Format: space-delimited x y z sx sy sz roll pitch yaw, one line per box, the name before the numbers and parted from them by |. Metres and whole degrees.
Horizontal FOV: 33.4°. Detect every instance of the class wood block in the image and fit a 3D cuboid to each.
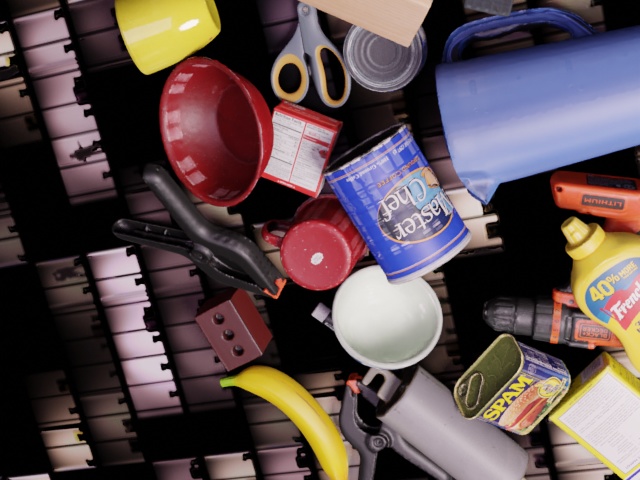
wood block | 0.017 -0.281 1.034 0.206 0.091 0.090 23 73 -2

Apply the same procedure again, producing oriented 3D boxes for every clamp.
clamp | -0.130 -0.002 1.192 0.210 0.036 0.165 28 150 -2
clamp | 0.082 0.234 1.253 0.120 0.039 0.171 -15 103 5

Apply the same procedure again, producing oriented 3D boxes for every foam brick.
foam brick | -0.100 0.101 1.243 0.053 0.051 0.078 -28 100 20

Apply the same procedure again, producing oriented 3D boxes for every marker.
marker | 0.043 0.115 1.230 0.121 0.020 0.020 37 113 -1

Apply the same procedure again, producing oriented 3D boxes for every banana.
banana | -0.026 0.211 1.275 0.198 0.037 0.070 43 131 -2

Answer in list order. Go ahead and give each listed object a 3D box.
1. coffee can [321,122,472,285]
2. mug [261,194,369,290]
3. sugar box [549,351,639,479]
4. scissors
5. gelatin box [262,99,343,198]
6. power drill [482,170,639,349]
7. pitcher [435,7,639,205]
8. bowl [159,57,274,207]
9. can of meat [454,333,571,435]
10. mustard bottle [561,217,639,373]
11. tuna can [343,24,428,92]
coffee can | 0.081 -0.038 1.123 0.103 0.102 0.140 -28 100 21
mug | -0.008 0.001 1.170 0.117 0.081 0.093 17 112 7
sugar box | 0.349 0.214 1.178 0.176 0.048 0.093 39 113 -6
scissors | -0.029 -0.231 1.130 0.096 0.016 0.202 -18 103 19
gelatin box | -0.023 -0.100 1.160 0.073 0.030 0.089 21 122 6
power drill | 0.270 0.024 1.125 0.184 0.057 0.188 5 113 8
pitcher | 0.238 -0.145 1.044 0.243 0.145 0.149 -13 117 14
bowl | -0.101 -0.119 1.145 0.162 0.055 0.162 18 117 39
can of meat | 0.212 0.161 1.169 0.083 0.057 0.102 23 117 -30
mustard bottle | 0.308 0.050 1.064 0.096 0.058 0.191 -40 101 23
tuna can | 0.067 -0.198 1.108 0.086 0.033 0.086 4 109 12
